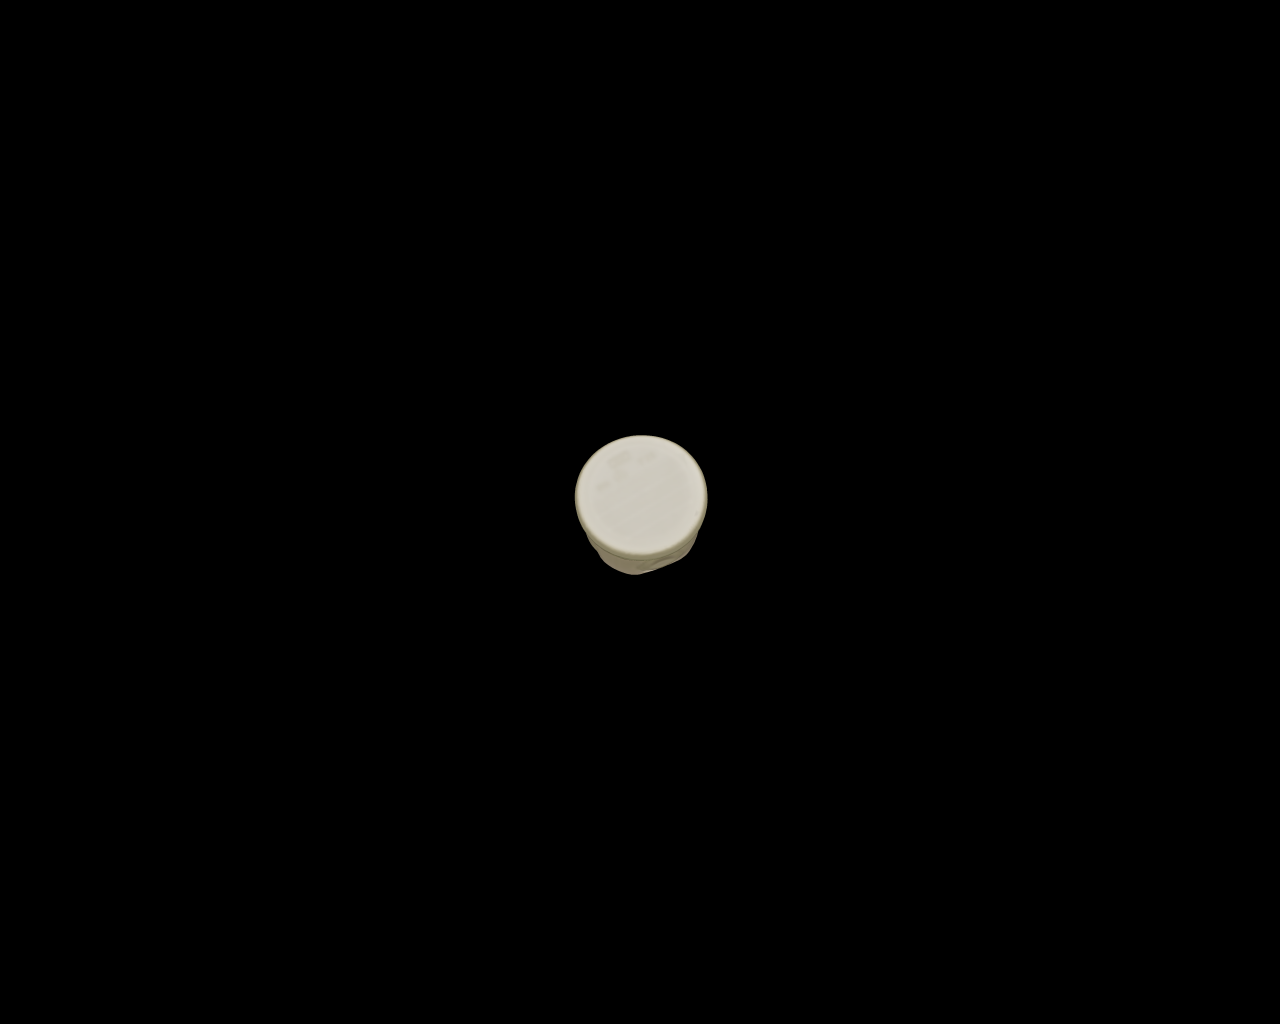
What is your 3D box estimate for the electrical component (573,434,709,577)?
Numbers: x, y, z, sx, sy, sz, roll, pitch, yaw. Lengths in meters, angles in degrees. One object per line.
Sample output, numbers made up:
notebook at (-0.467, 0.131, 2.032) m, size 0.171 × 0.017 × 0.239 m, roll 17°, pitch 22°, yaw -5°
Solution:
electrical component at (0.001, -0.003, 0.650) m, size 0.080 × 0.080 × 0.051 m, roll 0°, pitch -21°, yaw 0°
